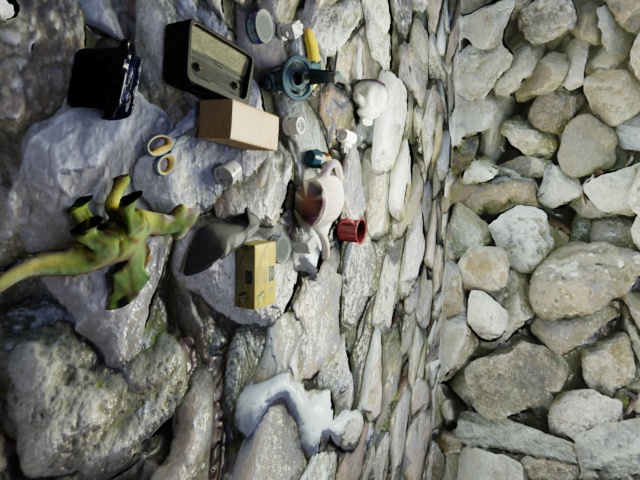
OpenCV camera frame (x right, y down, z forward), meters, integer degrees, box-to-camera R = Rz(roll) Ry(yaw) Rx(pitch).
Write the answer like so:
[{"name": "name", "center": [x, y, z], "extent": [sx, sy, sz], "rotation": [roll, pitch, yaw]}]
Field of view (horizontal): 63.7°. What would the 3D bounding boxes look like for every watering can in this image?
[{"name": "watering can", "center": [0.005, -0.082, 1.627], "extent": [0.226, 0.104, 0.344], "rotation": [-16, 117, -60]}]

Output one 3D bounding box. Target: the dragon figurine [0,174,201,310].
[{"name": "dragon figurine", "center": [-0.381, 0.034, 0.947], "extent": [0.418, 0.123, 0.237], "rotation": [-46, 142, -38]}]

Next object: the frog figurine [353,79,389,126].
[{"name": "frog figurine", "center": [0.179, -0.501, 1.877], "extent": [0.137, 0.123, 0.160], "rotation": [17, 87, -28]}]
